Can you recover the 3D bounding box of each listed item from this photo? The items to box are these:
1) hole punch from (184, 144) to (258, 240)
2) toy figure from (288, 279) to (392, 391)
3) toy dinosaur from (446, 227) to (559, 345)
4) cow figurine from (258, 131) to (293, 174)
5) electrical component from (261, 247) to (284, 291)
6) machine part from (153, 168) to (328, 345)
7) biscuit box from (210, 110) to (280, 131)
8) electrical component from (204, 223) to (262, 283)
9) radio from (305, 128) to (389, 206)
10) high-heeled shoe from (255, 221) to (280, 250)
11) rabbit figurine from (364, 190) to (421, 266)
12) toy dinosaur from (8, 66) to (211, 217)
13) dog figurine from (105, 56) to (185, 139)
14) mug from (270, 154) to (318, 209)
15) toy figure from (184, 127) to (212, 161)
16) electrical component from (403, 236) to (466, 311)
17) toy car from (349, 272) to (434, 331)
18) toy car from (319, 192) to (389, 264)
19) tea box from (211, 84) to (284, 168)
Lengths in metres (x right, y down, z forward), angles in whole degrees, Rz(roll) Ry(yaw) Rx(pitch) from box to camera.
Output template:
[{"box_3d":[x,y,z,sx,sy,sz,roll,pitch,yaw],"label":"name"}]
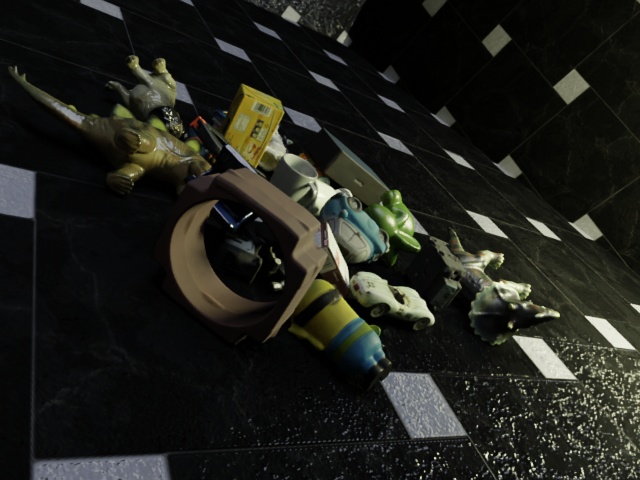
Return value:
[{"box_3d":[-0.135,-0.076,0.830,0.142,0.092,0.116,46,-1,-1],"label":"hole punch"},{"box_3d":[0.032,0.135,0.803,0.180,0.089,0.082,41,22,24],"label":"toy figure"},{"box_3d":[0.346,0.091,1.209,0.192,0.131,0.405,10,27,-39],"label":"toy dinosaur"},{"box_3d":[-0.104,-0.213,1.293,0.098,0.068,0.167,33,28,-11],"label":"cow figurine"},{"box_3d":[-0.053,0.051,0.908,0.102,0.045,0.078,7,34,-41],"label":"electrical component"},{"box_3d":[-0.107,0.021,0.722,0.201,0.201,0.087,37,26,10],"label":"machine part"},{"box_3d":[-0.184,-0.278,1.328,0.063,0.059,0.202,41,27,17],"label":"biscuit box"},{"box_3d":[-0.152,0.014,0.861,0.119,0.047,0.075,22,26,-20],"label":"electrical component"},{"box_3d":[0.070,-0.178,1.349,0.229,0.073,0.131,33,17,-45],"label":"radio"},{"box_3d":[-0.043,-0.002,0.930,0.145,0.086,0.249,50,1,-34],"label":"high-heeled shoe"},{"box_3d":[0.140,-0.023,1.177,0.159,0.121,0.170,64,19,13],"label":"rabbit figurine"},{"box_3d":[-0.315,-0.157,0.932,0.471,0.105,0.199,30,17,-25],"label":"toy dinosaur"},{"box_3d":[-0.334,-0.277,1.143,0.190,0.121,0.172,52,33,9],"label":"dog figurine"},{"box_3d":[-0.057,-0.105,1.110,0.110,0.107,0.081,45,30,16],"label":"mug"},{"box_3d":[-0.250,-0.196,1.115,0.155,0.064,0.057,-97,162,-53],"label":"toy figure"},{"box_3d":[0.236,0.075,1.104,0.058,0.114,0.134,19,27,-21],"label":"electrical component"},{"box_3d":[0.135,0.111,0.978,0.201,0.056,0.074,21,27,-37],"label":"toy car"},{"box_3d":[0.055,-0.007,1.084,0.161,0.109,0.103,46,50,-3],"label":"toy car"},{"box_3d":[-0.158,-0.231,1.149,0.098,0.169,0.068,20,30,-26],"label":"tea box"}]
